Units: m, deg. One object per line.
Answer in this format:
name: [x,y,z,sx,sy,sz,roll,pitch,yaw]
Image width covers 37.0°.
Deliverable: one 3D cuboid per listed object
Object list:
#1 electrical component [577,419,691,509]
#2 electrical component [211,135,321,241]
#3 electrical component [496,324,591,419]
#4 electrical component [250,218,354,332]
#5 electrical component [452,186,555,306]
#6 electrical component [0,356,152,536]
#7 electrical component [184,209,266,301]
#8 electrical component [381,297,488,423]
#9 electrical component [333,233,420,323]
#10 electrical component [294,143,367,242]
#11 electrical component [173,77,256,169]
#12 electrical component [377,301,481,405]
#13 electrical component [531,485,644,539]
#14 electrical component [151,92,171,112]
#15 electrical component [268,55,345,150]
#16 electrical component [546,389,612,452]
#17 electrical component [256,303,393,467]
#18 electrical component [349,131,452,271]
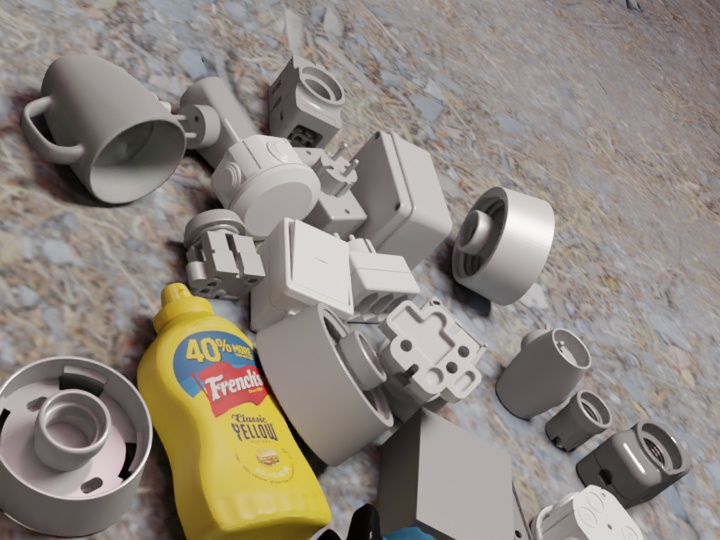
electrical component: [0.245,0.170,0.946,0.095,0.059,0.053,-2,53,-47]
electrical component: [-0.077,-0.066,0.867,0.080,0.080,0.051,2,45,-45]
electrical component: [0.161,0.079,0.947,0.044,0.077,0.079,31,34,-16]
electrical component: [-0.043,0.014,0.825,0.062,0.061,0.096,24,37,-26]
electrical component: [0.127,-0.027,1.012,0.060,0.108,0.108,22,37,-18]
electrical component: [-0.168,0.100,0.615,0.099,0.064,0.099,15,49,-18]
electrical component: [-0.105,-0.011,0.806,0.066,0.048,0.055,7,54,-42]
electrical component: [0.046,0.079,0.850,0.062,0.061,0.096,42,41,2]
electrical component: [0.000,0.000,0.898,0.066,0.047,0.076,5,49,-45]
electrical component: [-0.028,-0.076,0.931,0.047,0.075,0.083,-5,55,-49]
electrical component: [-0.128,-0.119,0.903,0.079,0.044,0.077,-9,62,-52]
electrical component: [0.045,0.064,0.777,0.078,0.057,0.058,46,66,4]
electrical component: [0.177,0.212,0.835,0.080,0.051,0.080,27,35,-22]
electrical component: [-0.181,-0.134,0.877,0.061,0.035,0.035,-2,53,-50]
electrical component: [-0.051,-0.156,1.019,0.050,0.055,0.089,23,37,-26]
electrical component: [0.191,0.134,0.945,0.040,0.046,0.040,27,36,-22]
electrical component: [-0.017,0.074,0.742,0.108,0.060,0.108,57,7,-11]
electrical component: [0.028,-0.061,0.971,0.057,0.078,0.113,22,38,-33]
